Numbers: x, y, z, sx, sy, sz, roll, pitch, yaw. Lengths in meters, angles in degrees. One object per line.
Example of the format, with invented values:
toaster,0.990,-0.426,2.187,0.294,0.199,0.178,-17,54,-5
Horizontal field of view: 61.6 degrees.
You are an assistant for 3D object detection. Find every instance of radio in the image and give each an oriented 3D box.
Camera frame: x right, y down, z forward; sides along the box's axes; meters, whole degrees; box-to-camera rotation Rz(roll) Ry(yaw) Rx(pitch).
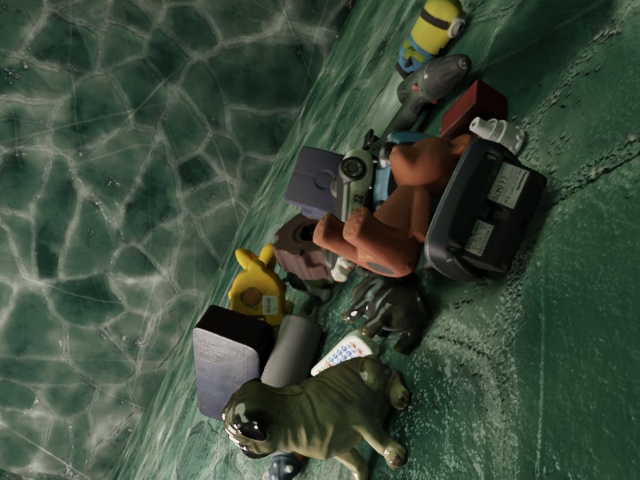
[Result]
radio,-0.157,0.238,0.985,0.073,0.131,0.229,-59,-22,-53

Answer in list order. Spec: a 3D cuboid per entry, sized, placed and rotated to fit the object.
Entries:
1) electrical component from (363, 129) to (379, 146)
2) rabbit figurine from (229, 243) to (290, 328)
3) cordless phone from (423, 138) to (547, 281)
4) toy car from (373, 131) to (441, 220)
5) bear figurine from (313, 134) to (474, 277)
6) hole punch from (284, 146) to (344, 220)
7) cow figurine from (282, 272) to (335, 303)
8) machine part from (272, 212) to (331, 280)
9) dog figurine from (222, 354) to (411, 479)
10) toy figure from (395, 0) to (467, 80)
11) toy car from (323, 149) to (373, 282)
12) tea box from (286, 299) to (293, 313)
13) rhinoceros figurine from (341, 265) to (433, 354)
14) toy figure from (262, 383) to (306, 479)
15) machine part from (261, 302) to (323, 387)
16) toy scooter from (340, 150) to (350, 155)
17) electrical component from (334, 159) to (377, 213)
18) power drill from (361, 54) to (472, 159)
electrical component,0.109,-0.174,1.110,0.075,0.048,0.119,-49,20,41
rabbit figurine,-0.123,0.092,1.063,0.173,0.122,0.162,9,-110,-85
cordless phone,0.168,-0.023,0.618,0.184,0.089,0.146,80,-145,-83
toy car,0.131,-0.069,0.783,0.103,0.109,0.161,80,-160,-76
bear figurine,0.097,-0.059,0.658,0.120,0.132,0.196,1,65,64
hole punch,0.010,-0.094,0.928,0.116,0.092,0.142,12,75,33
cow figurine,-0.036,0.072,1.079,0.068,0.098,0.167,-69,17,-5
machine part,-0.002,-0.003,0.992,0.179,0.056,0.179,-17,31,10
dog figurine,-0.006,0.177,0.618,0.121,0.190,0.172,-55,15,27
toy figure,0.213,-0.402,1.069,0.180,0.089,0.082,-43,32,48
toy car,0.043,-0.037,0.772,0.073,0.056,0.202,117,160,-64
tea box,-0.128,0.198,1.175,0.068,0.098,0.170,-49,19,42
rhinoceros figurine,0.084,0.073,0.718,0.112,0.073,0.190,-63,15,7
toy figure,-0.043,0.293,0.806,0.064,0.058,0.154,124,160,-48
machine part,-0.056,0.219,0.930,0.079,0.079,0.243,-36,30,60
toy scooter,0.042,-0.125,1.026,0.184,0.135,0.075,-18,29,51
electrical component,0.076,-0.050,0.880,0.058,0.114,0.134,11,68,28
power drill,0.163,-0.225,0.950,0.207,0.086,0.232,-63,13,7
